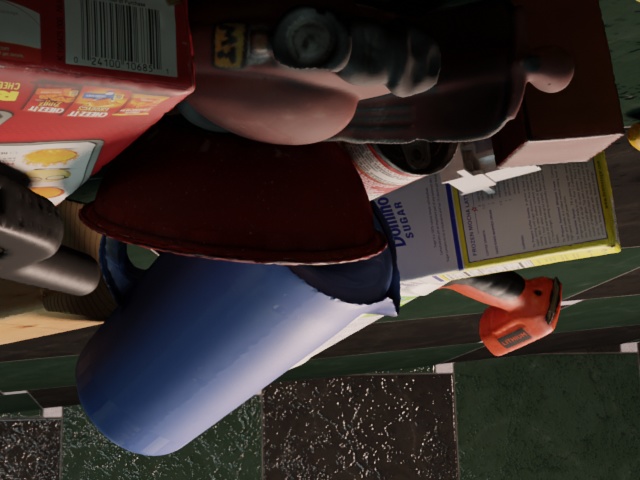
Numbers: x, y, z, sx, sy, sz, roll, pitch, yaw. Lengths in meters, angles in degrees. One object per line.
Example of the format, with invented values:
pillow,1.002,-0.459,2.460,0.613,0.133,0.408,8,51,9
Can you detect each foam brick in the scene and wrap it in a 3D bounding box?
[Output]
foam brick,0.115,-0.081,0.547,0.051,0.078,0.053,-6,170,-9

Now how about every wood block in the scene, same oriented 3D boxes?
wood block,-0.268,0.034,0.846,0.206,0.090,0.090,-12,166,26

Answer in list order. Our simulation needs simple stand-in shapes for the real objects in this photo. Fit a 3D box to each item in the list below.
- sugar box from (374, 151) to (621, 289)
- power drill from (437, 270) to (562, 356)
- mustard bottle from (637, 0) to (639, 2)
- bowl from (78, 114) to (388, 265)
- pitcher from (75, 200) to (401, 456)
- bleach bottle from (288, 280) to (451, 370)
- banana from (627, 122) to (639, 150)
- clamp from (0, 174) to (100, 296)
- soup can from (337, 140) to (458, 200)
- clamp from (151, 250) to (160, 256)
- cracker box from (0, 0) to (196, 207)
sugar box,0.126,-0.022,0.794,0.176,0.093,0.048,-10,168,19
power drill,0.116,0.043,1.002,0.187,0.057,0.185,26,150,-17
mustard bottle,0.175,-0.122,0.431,0.191,0.058,0.096,5,168,-43
bowl,-0.042,-0.032,0.553,0.162,0.055,0.162,6,-168,-1
pitcher,-0.076,0.044,0.744,0.144,0.149,0.243,1,144,-48
bleach bottle,0.039,0.042,0.912,0.251,0.068,0.102,-29,171,34
banana,0.291,-0.063,0.827,0.070,0.037,0.197,-13,167,24
clamp,-0.190,0.004,0.531,0.164,0.036,0.210,-2,169,-14
soup can,0.024,-0.057,0.631,0.068,0.068,0.102,1,166,-33
clamp,-0.101,0.030,0.912,0.039,0.120,0.171,-44,172,-2
cracker box,-0.173,-0.067,0.464,0.163,0.072,0.214,2,167,-31
